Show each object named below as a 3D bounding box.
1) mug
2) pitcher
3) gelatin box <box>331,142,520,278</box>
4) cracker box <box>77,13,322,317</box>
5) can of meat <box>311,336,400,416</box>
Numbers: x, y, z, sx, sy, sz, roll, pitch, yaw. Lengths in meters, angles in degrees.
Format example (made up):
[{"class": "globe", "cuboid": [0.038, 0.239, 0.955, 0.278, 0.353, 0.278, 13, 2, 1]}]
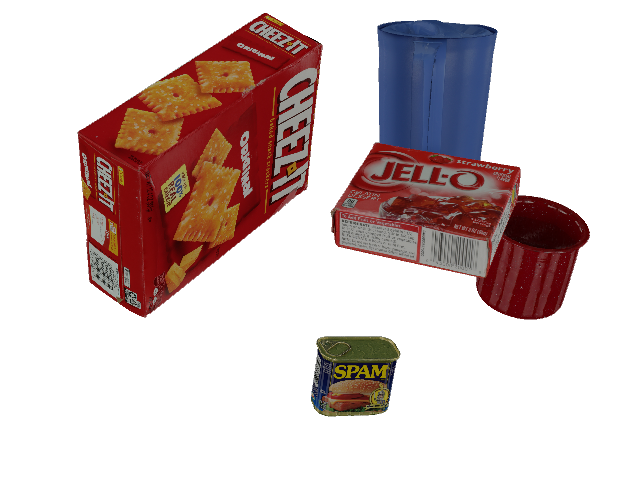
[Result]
[{"class": "mug", "cuboid": [0.181, 0.011, 0.974, 0.093, 0.081, 0.117, -13, 38, -29]}, {"class": "pitcher", "cuboid": [0.125, -0.125, 1.217, 0.149, 0.243, 0.145, -11, 22, -31]}, {"class": "gelatin box", "cuboid": [0.060, -0.020, 0.595, 0.089, 0.030, 0.073, 12, 39, 18]}, {"class": "cracker box", "cuboid": [-0.091, -0.061, 0.857, 0.072, 0.164, 0.213, 32, 50, 22]}, {"class": "can of meat", "cuboid": [0.041, 0.169, 1.326, 0.102, 0.084, 0.057, 1, 24, -15]}]
